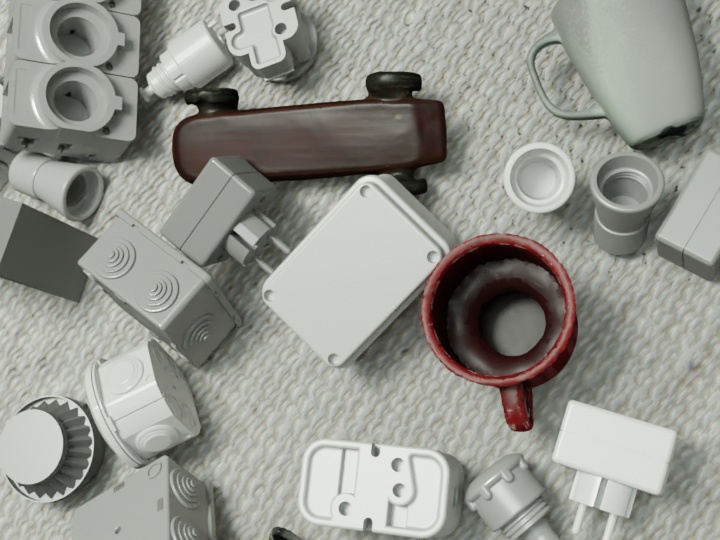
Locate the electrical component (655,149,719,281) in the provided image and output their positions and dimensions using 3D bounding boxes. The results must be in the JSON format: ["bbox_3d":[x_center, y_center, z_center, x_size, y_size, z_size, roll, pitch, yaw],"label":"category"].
[{"bbox_3d":[0.233,-0.025,0.664,0.077,0.047,0.065,30,88,21],"label":"electrical component"}]

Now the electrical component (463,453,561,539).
[{"bbox_3d":[0.098,0.149,0.667,0.048,0.048,0.062,-41,76,5],"label":"electrical component"}]

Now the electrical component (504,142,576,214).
[{"bbox_3d":[0.115,-0.059,0.698,0.044,0.065,0.044,0,93,7],"label":"electrical component"}]

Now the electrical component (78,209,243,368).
[{"bbox_3d":[-0.137,0.016,0.742,0.100,0.099,0.048,35,76,21],"label":"electrical component"}]

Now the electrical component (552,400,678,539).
[{"bbox_3d":[0.151,0.126,0.654,0.066,0.047,0.076,15,83,20],"label":"electrical component"}]

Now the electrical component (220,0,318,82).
[{"bbox_3d":[-0.064,-0.171,0.783,0.058,0.057,0.078,-18,73,11],"label":"electrical component"}]

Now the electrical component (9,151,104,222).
[{"bbox_3d":[-0.235,-0.067,0.821,0.065,0.044,0.044,21,84,25],"label":"electrical component"}]

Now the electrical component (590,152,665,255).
[{"bbox_3d":[0.166,-0.038,0.677,0.044,0.065,0.044,-4,61,7],"label":"electrical component"}]

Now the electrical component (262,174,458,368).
[{"bbox_3d":[0.000,0.000,0.703,0.078,0.057,0.113,44,106,4],"label":"electrical component"}]

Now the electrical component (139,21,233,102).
[{"bbox_3d":[-0.132,-0.153,0.809,0.078,0.040,0.040,-34,70,7],"label":"electrical component"}]

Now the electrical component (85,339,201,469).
[{"bbox_3d":[-0.149,0.091,0.738,0.051,0.080,0.080,-26,71,4],"label":"electrical component"}]

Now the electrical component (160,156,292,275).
[{"bbox_3d":[-0.081,-0.028,0.727,0.077,0.047,0.065,40,106,8],"label":"electrical component"}]

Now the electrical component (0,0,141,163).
[{"bbox_3d":[-0.215,-0.165,0.803,0.089,0.062,0.150,6,75,-25],"label":"electrical component"}]

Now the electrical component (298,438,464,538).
[{"bbox_3d":[0.016,0.139,0.686,0.095,0.059,0.053,3,78,18],"label":"electrical component"}]

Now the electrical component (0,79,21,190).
[{"bbox_3d":[-0.331,-0.091,0.844,0.089,0.062,0.150,37,90,21],"label":"electrical component"}]

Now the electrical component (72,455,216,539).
[{"bbox_3d":[-0.144,0.181,0.706,0.100,0.048,0.099,-32,36,14],"label":"electrical component"}]
